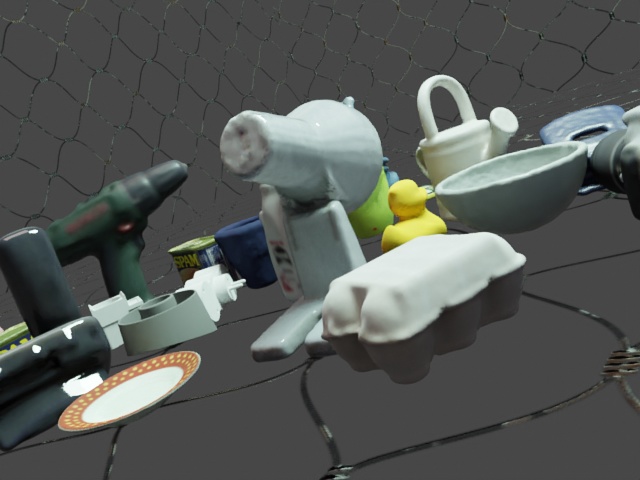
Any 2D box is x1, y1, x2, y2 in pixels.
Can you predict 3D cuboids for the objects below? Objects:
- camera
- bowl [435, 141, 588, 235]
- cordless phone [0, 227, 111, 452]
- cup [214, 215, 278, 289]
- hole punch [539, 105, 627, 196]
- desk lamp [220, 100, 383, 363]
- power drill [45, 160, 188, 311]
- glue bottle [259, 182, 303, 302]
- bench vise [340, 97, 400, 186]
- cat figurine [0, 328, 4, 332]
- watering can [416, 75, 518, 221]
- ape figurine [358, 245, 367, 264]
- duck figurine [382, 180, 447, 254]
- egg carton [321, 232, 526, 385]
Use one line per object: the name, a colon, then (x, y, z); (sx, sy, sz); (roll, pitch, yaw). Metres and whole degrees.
camera: (0.339, -0.090, 0.557); (0.143, 0.101, 0.136); (-20, 10, -2)
bowl: (0.220, -0.050, 0.644); (0.167, 0.075, 0.167); (-19, 10, 4)
cordless phone: (-0.294, 0.091, 0.554); (0.093, 0.185, 0.148); (-8, 16, 47)
cup: (-0.079, 0.016, 0.798); (0.117, 0.095, 0.092); (-14, 12, 28)
hole punch: (0.338, -0.113, 0.705); (0.108, 0.091, 0.101); (-17, 11, 14)
desk lamp: (-0.008, -0.025, 0.548); (0.117, 0.214, 0.204); (-14, 12, 27)
power drill: (-0.266, 0.017, 0.821); (0.230, 0.208, 0.075); (-21, 11, -9)
glue bottle: (-0.040, -0.012, 0.652); (0.037, 0.173, 0.078); (-27, 13, -33)
bench vise: (0.042, -0.157, 1.121); (0.208, 0.220, 0.121); (-26, 12, -30)
cat figurine: (-0.413, 0.148, 0.670); (0.067, 0.118, 0.128); (-14, 12, 28)
watering can: (0.195, -0.134, 0.788); (0.172, 0.194, 0.101); (-12, 13, 37)
ape figurine: (0.007, 0.003, 0.716); (0.076, 0.092, 0.077); (-23, 11, -15)
duck figurine: (0.109, -0.031, 0.716); (0.077, 0.086, 0.105); (-10, 14, 43)
egg carton: (0.077, 0.044, 0.432); (0.151, 0.069, 0.107); (-26, 12, -30)
